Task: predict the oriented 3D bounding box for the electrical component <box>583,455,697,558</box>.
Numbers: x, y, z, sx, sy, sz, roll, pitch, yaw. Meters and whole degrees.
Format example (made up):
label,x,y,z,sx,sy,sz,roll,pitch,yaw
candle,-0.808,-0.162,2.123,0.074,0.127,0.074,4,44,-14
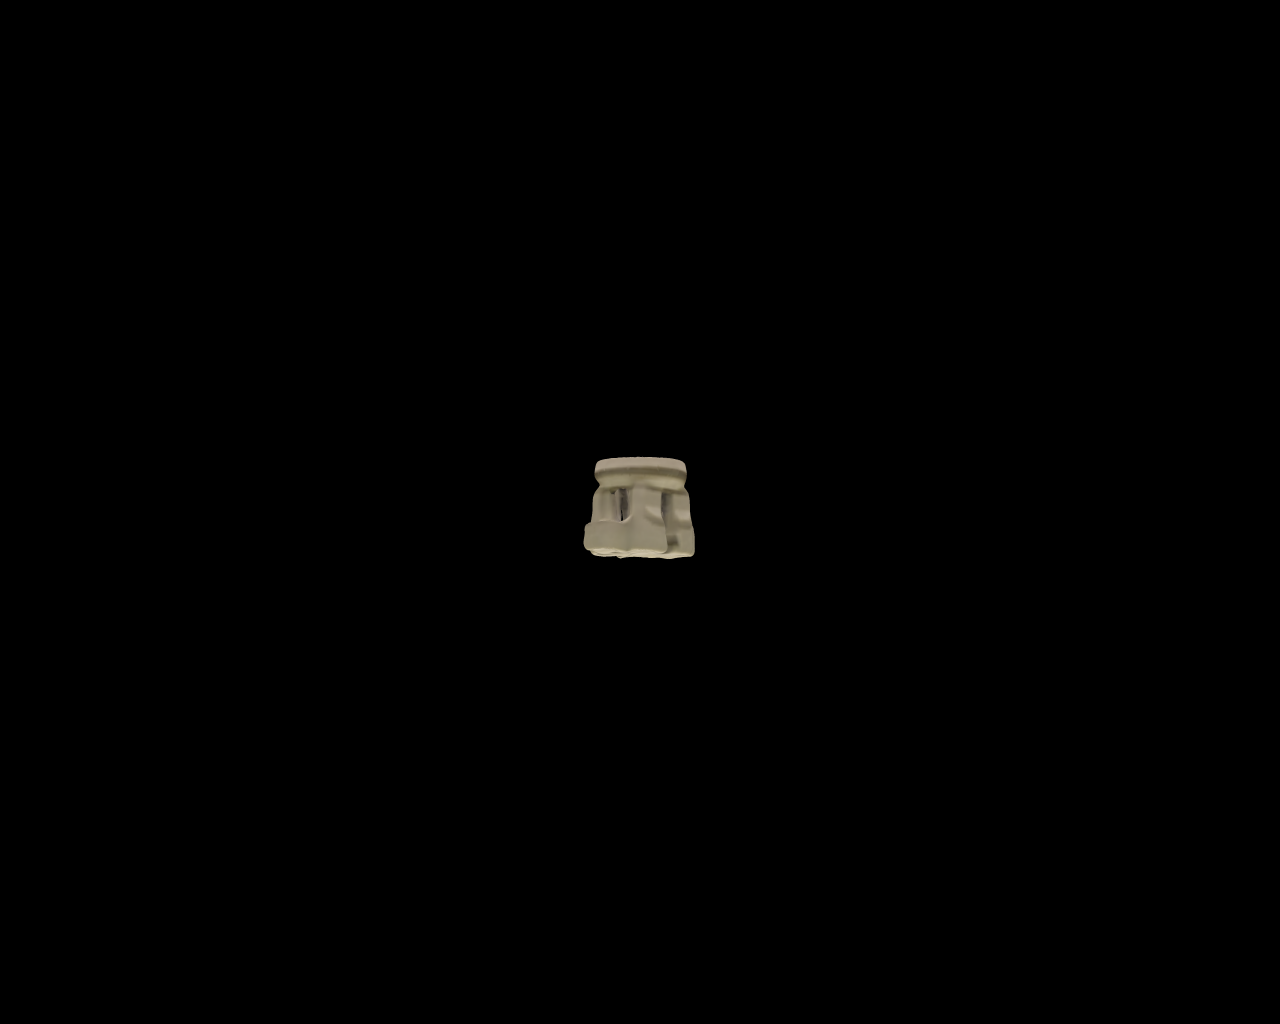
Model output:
label,x,y,z,sx,sy,sz,roll,pitch,yaw
electrical component,0.001,-0.003,0.650,0.058,0.057,0.078,-6,-9,43
